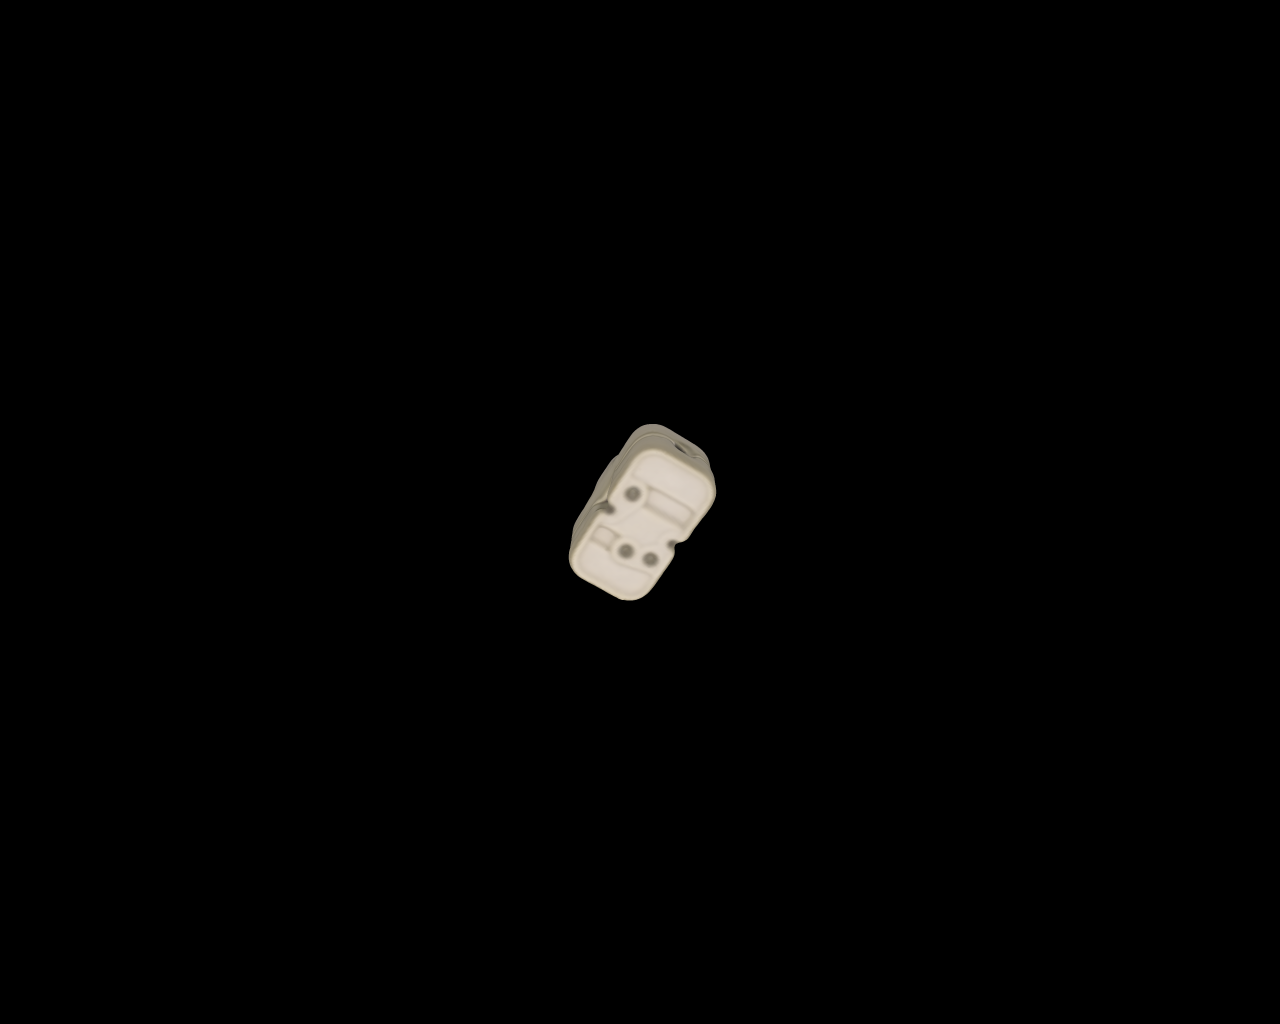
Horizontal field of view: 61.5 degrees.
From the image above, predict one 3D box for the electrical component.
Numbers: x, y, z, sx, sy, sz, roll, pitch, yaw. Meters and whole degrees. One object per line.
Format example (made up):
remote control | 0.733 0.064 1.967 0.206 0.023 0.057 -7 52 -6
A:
electrical component | 0.001 -0.003 0.650 0.054 0.095 0.059 30 20 -12
